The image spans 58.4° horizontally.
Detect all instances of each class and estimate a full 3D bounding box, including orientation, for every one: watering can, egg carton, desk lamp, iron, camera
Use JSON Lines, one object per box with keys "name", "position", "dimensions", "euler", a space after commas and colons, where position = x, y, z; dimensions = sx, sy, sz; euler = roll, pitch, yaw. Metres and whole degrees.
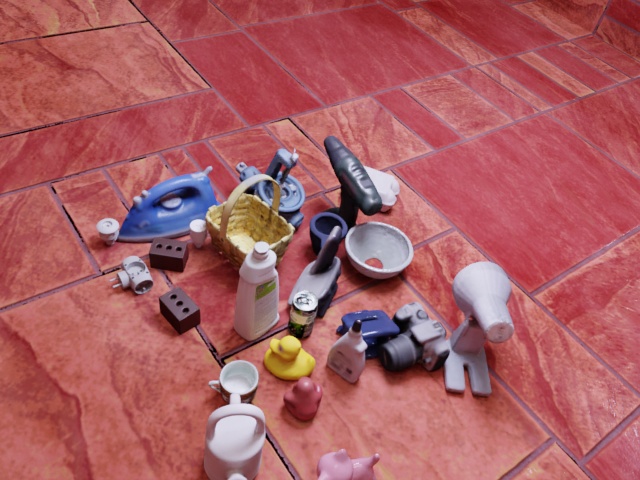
{"name": "watering can", "position": [-0.138, 0.336, 0.952], "dimensions": [0.101, 0.194, 0.172], "euler": [-16, 52, -25]}
{"name": "egg carton", "position": [0.141, -0.141, 1.561], "dimensions": [0.150, 0.069, 0.107], "euler": [19, 46, 7]}
{"name": "desk lamp", "position": [0.332, 0.181, 1.191], "dimensions": [0.118, 0.213, 0.203], "euler": [7, 46, -5]}
{"name": "iron", "position": [-0.358, -0.088, 1.349], "dimensions": [0.259, 0.141, 0.118], "euler": [-23, 55, -30]}
{"name": "camera", "position": [0.187, 0.210, 1.210], "dimensions": [0.137, 0.101, 0.143], "euler": [-16, 52, -25]}

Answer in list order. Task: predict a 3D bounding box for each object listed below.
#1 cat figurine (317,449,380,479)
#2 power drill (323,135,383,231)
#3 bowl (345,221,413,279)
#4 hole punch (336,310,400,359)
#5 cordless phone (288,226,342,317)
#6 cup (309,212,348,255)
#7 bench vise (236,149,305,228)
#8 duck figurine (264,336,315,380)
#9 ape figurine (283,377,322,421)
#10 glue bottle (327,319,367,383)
{"name": "cat figurine", "position": [0.045, 0.396, 0.988], "dimensions": [0.128, 0.118, 0.067], "euler": [-7, 48, -18]}
{"name": "power drill", "position": [0.063, -0.118, 1.423], "dimensions": [0.076, 0.208, 0.229], "euler": [-20, 54, -28]}
{"name": "bowl", "position": [0.136, 0.037, 1.384], "dimensions": [0.167, 0.075, 0.167], "euler": [6, 46, -6]}
{"name": "hole punch", "position": [0.101, 0.189, 1.219], "dimensions": [0.109, 0.091, 0.101], "euler": [-7, 48, -18]}
{"name": "cordless phone", "position": [-0.001, 0.064, 1.250], "dimensions": [0.094, 0.185, 0.148], "euler": [18, 46, 6]}
{"name": "cup", "position": [0.013, 0.005, 1.374], "dimensions": [0.091, 0.095, 0.118], "euler": [11, 45, -1]}
{"name": "bench vise", "position": [-0.125, -0.143, 1.398], "dimensions": [0.207, 0.220, 0.121], "euler": [19, 46, 7]}
{"name": "duck figurine", "position": [-0.058, 0.229, 1.148], "dimensions": [0.104, 0.086, 0.077], "euler": [16, 45, 4]}
{"name": "ape figurine", "position": [-0.030, 0.294, 1.088], "dimensions": [0.078, 0.092, 0.076], "euler": [3, 46, -10]}
{"name": "glue bottle", "position": [0.061, 0.212, 1.130], "dimensions": [0.078, 0.173, 0.037], "euler": [35, 49, 21]}
